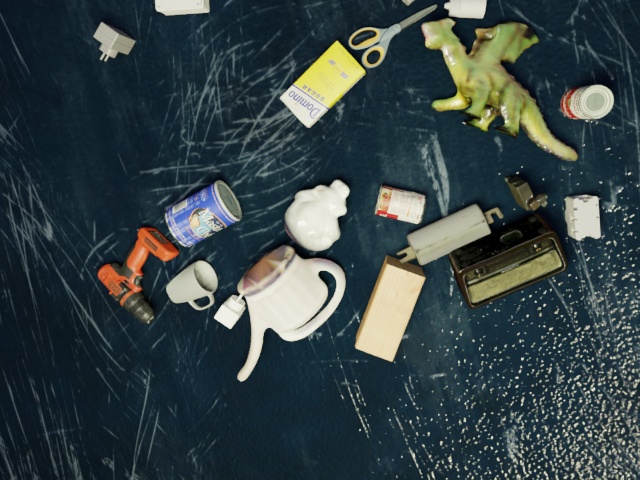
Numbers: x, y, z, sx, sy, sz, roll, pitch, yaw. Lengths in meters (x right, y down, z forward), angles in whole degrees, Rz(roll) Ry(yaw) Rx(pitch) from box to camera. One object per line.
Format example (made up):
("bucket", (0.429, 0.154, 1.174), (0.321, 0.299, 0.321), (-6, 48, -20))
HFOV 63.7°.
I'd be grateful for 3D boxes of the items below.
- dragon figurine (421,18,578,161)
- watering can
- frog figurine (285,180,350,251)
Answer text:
("dragon figurine", (0.387, -0.341, 1.075), (0.410, 0.122, 0.242), (20, 92, -6))
("watering can", (-0.102, 0.154, 1.166), (0.348, 0.105, 0.221), (-40, 114, -4))
("frog figurine", (0.003, -0.058, 1.143), (0.157, 0.123, 0.139), (-38, 74, 22))
